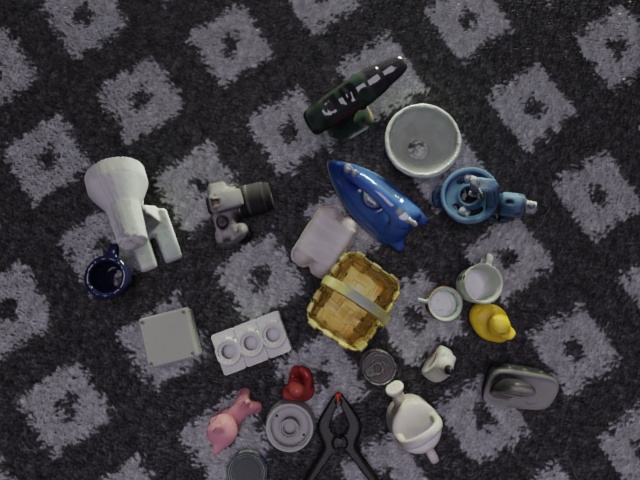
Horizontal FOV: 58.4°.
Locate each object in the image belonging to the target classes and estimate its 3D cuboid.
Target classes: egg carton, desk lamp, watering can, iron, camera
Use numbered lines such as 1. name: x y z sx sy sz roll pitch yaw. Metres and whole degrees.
1. egg carton: 0.011 0.004 1.246 0.107 0.069 0.150 31 84 3
2. desk lamp: -0.380 -0.050 1.180 0.118 0.213 0.203 -22 84 -2
3. watering can: 0.185 0.367 1.142 0.173 0.194 0.101 38 85 4
4. iron: 0.110 -0.097 1.222 0.258 0.141 0.119 41 85 4
5. camera: -0.168 -0.067 1.239 0.137 0.101 0.143 -14 84 -1

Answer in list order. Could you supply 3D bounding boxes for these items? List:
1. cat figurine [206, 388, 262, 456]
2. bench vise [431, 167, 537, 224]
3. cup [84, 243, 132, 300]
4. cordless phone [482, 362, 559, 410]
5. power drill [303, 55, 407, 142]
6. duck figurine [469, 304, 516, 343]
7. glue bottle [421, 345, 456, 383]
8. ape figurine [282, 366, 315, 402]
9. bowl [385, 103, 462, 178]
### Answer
1. cat figurine: -0.184 0.374 1.179 0.067 0.118 0.128 42 85 5
2. bench vise: 0.350 -0.100 1.183 0.207 0.220 0.121 -7 83 -1
3. cup: -0.439 0.069 1.226 0.091 0.095 0.118 9 83 1
4. cordless phone: 0.417 0.305 1.154 0.147 0.185 0.094 5 83 1
5. power drill: 0.073 -0.288 1.210 0.229 0.208 0.075 -32 84 -3
6. duck figurine: 0.371 0.176 1.219 0.104 0.086 0.077 41 85 5
7. glue bottle: 0.249 0.256 1.165 0.037 0.173 0.078 28 84 4
8. ape figurine: -0.047 0.308 1.200 0.078 0.092 0.076 -34 84 -4
9. bowl: 0.222 -0.211 1.269 0.167 0.075 0.167 0 83 0
